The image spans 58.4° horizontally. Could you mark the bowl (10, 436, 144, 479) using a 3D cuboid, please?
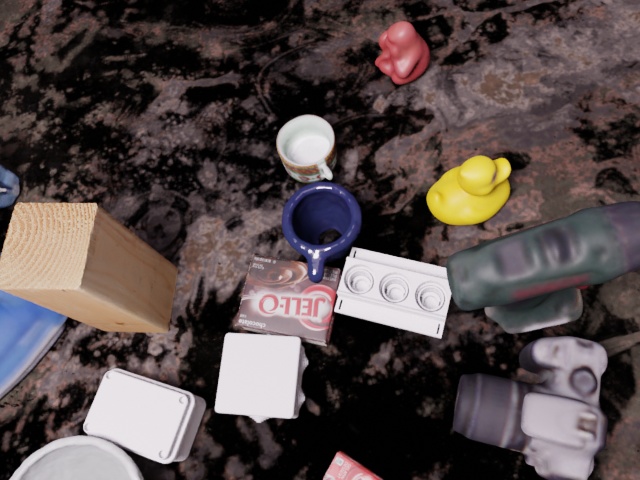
[{"bbox_3d":[-0.252,0.298,0.615,0.167,0.075,0.167,-3,69,7],"label":"bowl"}]

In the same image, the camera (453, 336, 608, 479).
[{"bbox_3d":[0.211,0.163,0.584,0.136,0.101,0.143,10,71,12],"label":"camera"}]

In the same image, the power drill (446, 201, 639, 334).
[{"bbox_3d":[0.239,0.030,0.571,0.229,0.209,0.075,-14,68,3],"label":"power drill"}]

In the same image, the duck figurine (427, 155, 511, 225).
[{"bbox_3d":[0.179,-0.066,0.682,0.104,0.086,0.077,-19,68,1],"label":"duck figurine"}]

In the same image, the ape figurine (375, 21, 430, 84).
[{"bbox_3d":[0.108,-0.254,0.759,0.076,0.092,0.078,0,70,8],"label":"ape figurine"}]

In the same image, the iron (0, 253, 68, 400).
[{"bbox_3d":[-0.420,0.119,0.670,0.118,0.141,0.258,30,77,18],"label":"iron"}]

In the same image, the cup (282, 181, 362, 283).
[{"bbox_3d":[0.006,0.002,0.677,0.091,0.095,0.118,2,70,9],"label":"cup"}]

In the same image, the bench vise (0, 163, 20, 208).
[{"bbox_3d":[-0.495,-0.064,0.708,0.121,0.220,0.207,-4,69,7],"label":"bench vise"}]
